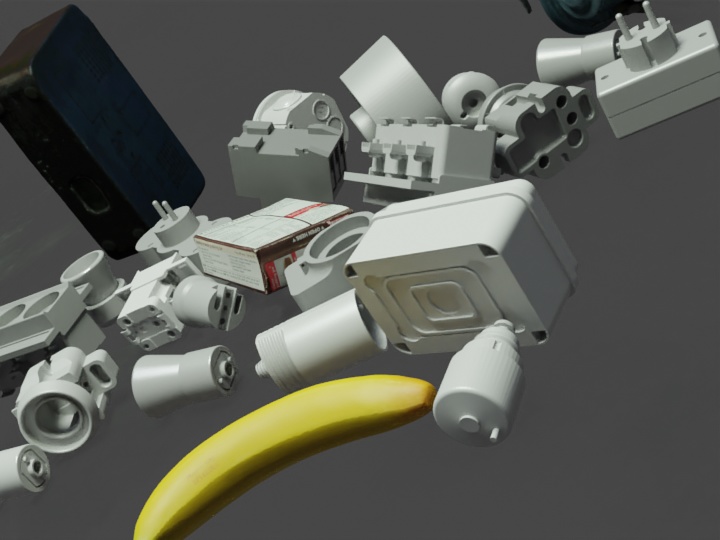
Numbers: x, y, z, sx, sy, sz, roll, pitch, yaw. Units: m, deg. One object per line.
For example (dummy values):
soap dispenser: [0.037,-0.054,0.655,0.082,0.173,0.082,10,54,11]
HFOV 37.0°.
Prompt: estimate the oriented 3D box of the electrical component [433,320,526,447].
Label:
electrical component: [0.065,0.054,0.550,0.040,0.040,0.078,-15,29,33]

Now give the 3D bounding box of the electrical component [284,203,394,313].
electrical component: [0.000,0.000,0.710,0.089,0.055,0.050,-31,24,3]

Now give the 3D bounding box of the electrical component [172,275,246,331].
electrical component: [-0.114,0.026,0.816,0.046,0.040,0.040,9,47,49]

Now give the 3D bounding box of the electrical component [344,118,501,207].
electrical component: [0.048,-0.072,0.748,0.079,0.063,0.121,4,6,-22]

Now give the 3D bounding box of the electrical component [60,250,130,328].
electrical component: [-0.230,0.017,0.950,0.045,0.055,0.045,-26,25,13]

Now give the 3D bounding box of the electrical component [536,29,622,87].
electrical component: [0.174,-0.162,0.827,0.065,0.044,0.044,-5,35,37]

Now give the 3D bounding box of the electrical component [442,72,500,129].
electrical component: [0.088,-0.141,0.886,0.048,0.048,0.062,-31,18,3]

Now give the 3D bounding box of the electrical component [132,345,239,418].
electrical component: [-0.115,0.073,0.728,0.065,0.044,0.044,-14,29,25]

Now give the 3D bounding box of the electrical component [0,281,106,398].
electrical component: [-0.283,0.062,0.918,0.121,0.063,0.078,-18,28,29]

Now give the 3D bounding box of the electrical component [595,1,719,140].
electrical component: [0.197,-0.143,0.721,0.083,0.075,0.047,-22,26,22]

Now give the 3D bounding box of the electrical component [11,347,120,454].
electrical component: [-0.216,0.097,0.783,0.078,0.058,0.057,-29,22,7]

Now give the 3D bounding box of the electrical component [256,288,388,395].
electrical component: [-0.028,0.047,0.670,0.081,0.043,0.043,-26,25,14]

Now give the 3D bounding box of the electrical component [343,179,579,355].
electrical component: [0.058,0.000,0.616,0.113,0.078,0.057,-9,36,42]

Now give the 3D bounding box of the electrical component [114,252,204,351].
electrical component: [-0.159,0.027,0.859,0.081,0.042,0.063,-23,30,30]

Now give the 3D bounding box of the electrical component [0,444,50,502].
electrical component: [-0.252,0.145,0.755,0.065,0.044,0.044,-17,28,21]

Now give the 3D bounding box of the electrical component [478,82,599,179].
electrical component: [0.119,-0.100,0.756,0.078,0.058,0.057,-38,28,-12]

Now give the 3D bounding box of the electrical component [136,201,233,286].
electrical component: [-0.152,-0.030,0.923,0.052,0.073,0.138,-44,27,-25]

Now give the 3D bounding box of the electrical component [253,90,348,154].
electrical component: [-0.054,-0.124,0.979,0.051,0.080,0.080,8,46,48]

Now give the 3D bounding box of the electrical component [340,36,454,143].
electrical component: [0.027,-0.124,0.854,0.060,0.108,0.108,-37,24,4]
